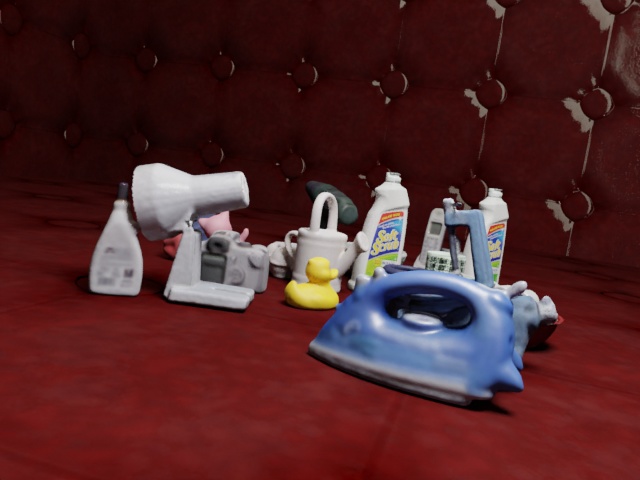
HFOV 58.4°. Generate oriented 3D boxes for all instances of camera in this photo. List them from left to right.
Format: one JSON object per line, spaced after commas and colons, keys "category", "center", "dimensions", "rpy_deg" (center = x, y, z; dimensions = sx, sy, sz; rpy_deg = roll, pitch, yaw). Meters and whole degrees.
{"category": "camera", "center": [-0.160, 0.033, 1.083], "dimensions": [0.143, 0.101, 0.137], "rpy_deg": [9, 7, 5]}

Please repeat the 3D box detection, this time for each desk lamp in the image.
{"category": "desk lamp", "center": [-0.198, -0.011, 0.913], "dimensions": [0.203, 0.213, 0.118], "rpy_deg": [8, 7, -1]}

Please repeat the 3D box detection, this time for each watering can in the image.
{"category": "watering can", "center": [0.011, 0.004, 1.132], "dimensions": [0.172, 0.194, 0.101], "rpy_deg": [9, 7, 5]}

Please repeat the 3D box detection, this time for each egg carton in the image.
{"category": "egg carton", "center": [-0.046, 0.046, 1.244], "dimensions": [0.151, 0.069, 0.107], "rpy_deg": [5, 7, -25]}

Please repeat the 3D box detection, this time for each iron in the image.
{"category": "iron", "center": [0.115, 0.097, 0.682], "dimensions": [0.257, 0.141, 0.119], "rpy_deg": [10, 7, 17]}

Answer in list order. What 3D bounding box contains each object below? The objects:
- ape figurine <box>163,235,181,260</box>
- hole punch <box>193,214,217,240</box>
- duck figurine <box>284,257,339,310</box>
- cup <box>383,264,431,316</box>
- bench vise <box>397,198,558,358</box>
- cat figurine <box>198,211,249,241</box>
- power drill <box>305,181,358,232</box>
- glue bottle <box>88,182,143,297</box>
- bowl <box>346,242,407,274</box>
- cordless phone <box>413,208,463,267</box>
{"category": "ape figurine", "center": [-0.300, -0.002, 1.246], "dimensions": [0.078, 0.092, 0.076], "rpy_deg": [6, 7, -21]}
{"category": "hole punch", "center": [-0.324, -0.031, 1.473], "dimensions": [0.101, 0.091, 0.108], "rpy_deg": [1, 9, -45]}
{"category": "duck figurine", "center": [-0.011, 0.072, 0.990], "dimensions": [0.105, 0.086, 0.077], "rpy_deg": [3, 8, -36]}
{"category": "cup", "center": [0.156, 0.096, 0.950], "dimensions": [0.117, 0.095, 0.092], "rpy_deg": [10, 7, 20]}
{"category": "bench vise", "center": [0.223, 0.058, 0.812], "dimensions": [0.207, 0.220, 0.121], "rpy_deg": [8, 7, -3]}
{"category": "cat figurine", "center": [-0.217, -0.010, 1.310], "dimensions": [0.127, 0.118, 0.067], "rpy_deg": [11, 7, 26]}
{"category": "power drill", "center": [0.011, -0.037, 1.426], "dimensions": [0.076, 0.208, 0.228], "rpy_deg": [4, 8, -30]}
{"category": "glue bottle", "center": [-0.307, -0.002, 0.877], "dimensions": [0.078, 0.173, 0.037], "rpy_deg": [6, 7, -17]}
{"category": "bowl", "center": [0.119, 0.054, 1.360], "dimensions": [0.167, 0.075, 0.167], "rpy_deg": [8, 6, -1]}
{"category": "cordless phone", "center": [0.316, 0.019, 1.423], "dimensions": [0.147, 0.185, 0.094], "rpy_deg": [13, 8, 34]}
